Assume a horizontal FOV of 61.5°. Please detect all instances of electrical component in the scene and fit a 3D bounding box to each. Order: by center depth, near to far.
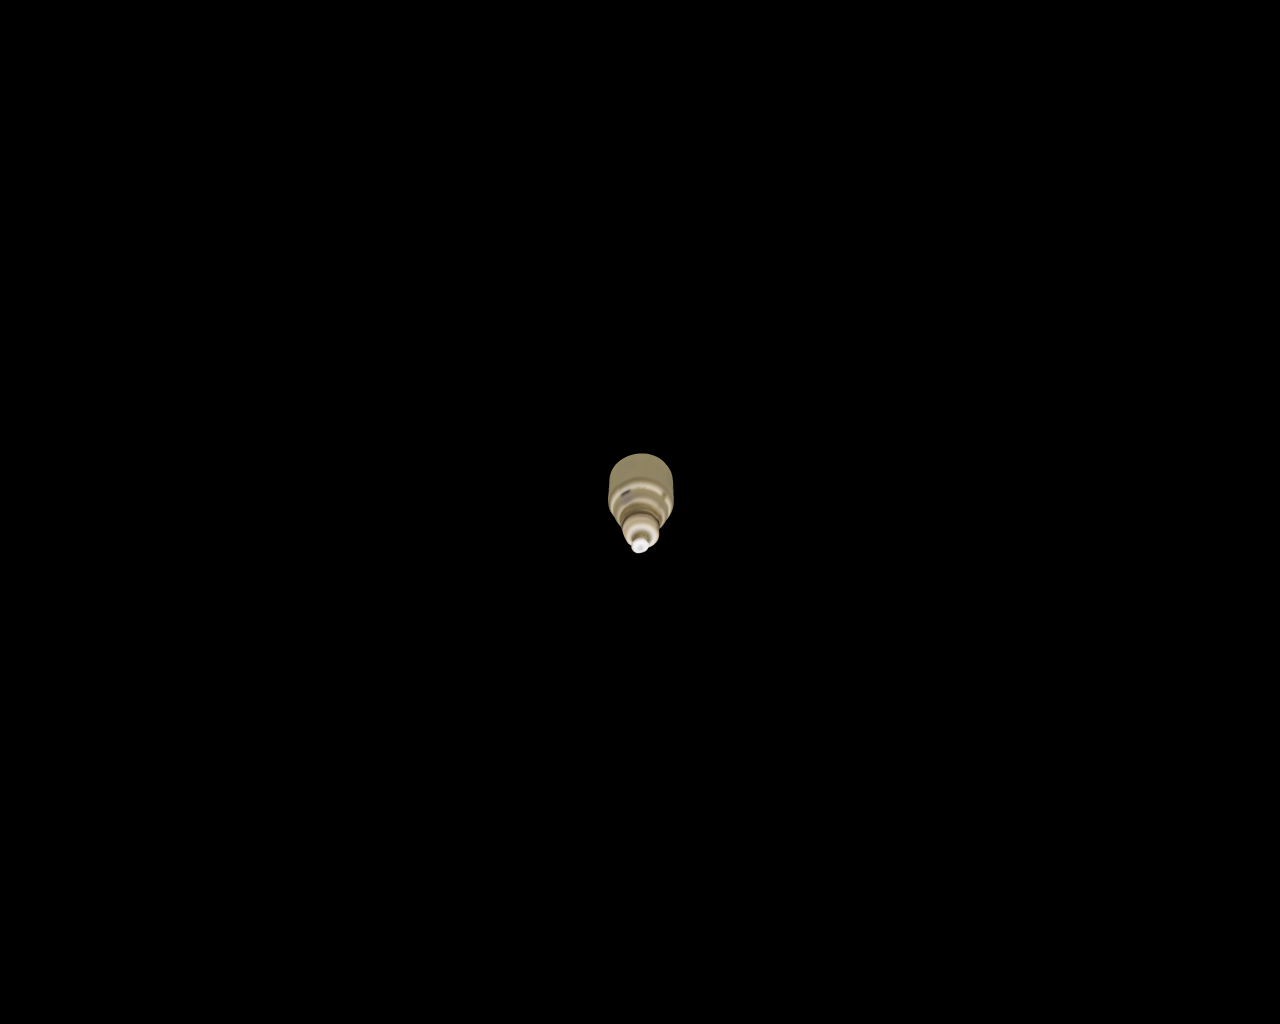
[{"bbox_3d":[0.001,-0.003,0.650,0.040,0.040,0.078,0,38,0],"label":"electrical component"}]
